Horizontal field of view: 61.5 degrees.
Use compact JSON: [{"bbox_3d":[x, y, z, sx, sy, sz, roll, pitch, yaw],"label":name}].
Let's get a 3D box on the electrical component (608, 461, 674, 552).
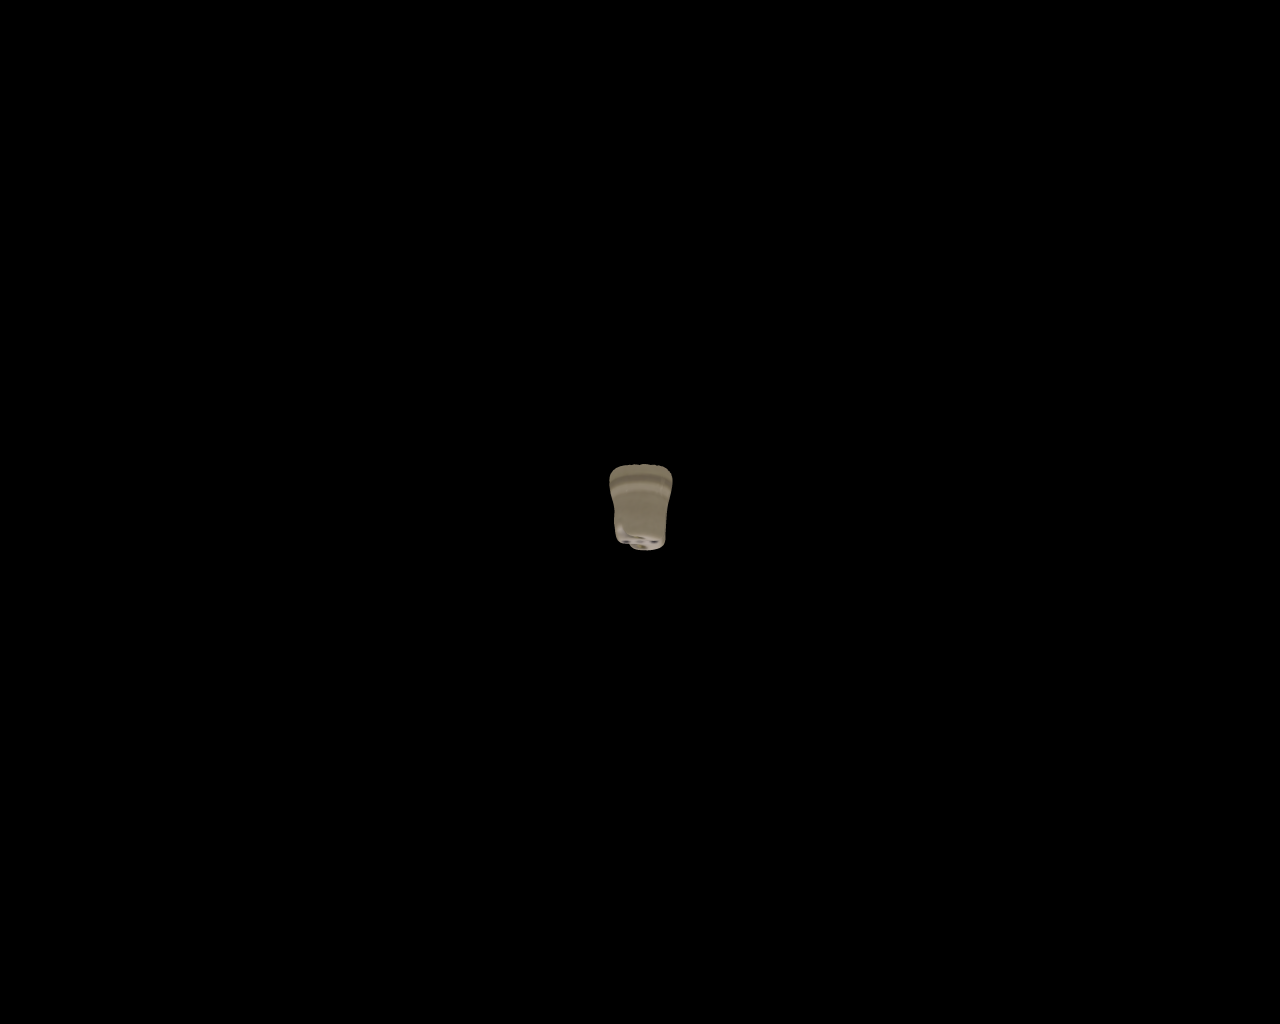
[{"bbox_3d":[0.001,-0.003,0.650,0.040,0.046,0.040,0,-19,0],"label":"electrical component"}]
